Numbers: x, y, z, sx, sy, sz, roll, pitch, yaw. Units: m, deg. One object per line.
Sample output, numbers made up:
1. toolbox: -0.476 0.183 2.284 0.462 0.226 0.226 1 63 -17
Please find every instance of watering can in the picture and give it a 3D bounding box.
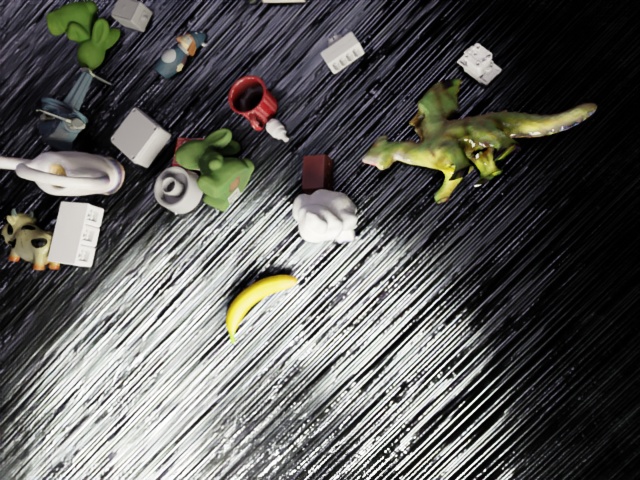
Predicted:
1. watering can: -0.636 -0.170 1.253 0.349 0.225 0.103 15 102 24

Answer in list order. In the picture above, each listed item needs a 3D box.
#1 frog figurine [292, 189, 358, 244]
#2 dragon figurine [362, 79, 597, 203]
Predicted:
1. frog figurine: 0.003 -0.051 1.020 0.138 0.158 0.123 28 87 23
2. dragon figurine: 0.277 -0.226 0.999 0.408 0.120 0.247 -27 62 11
